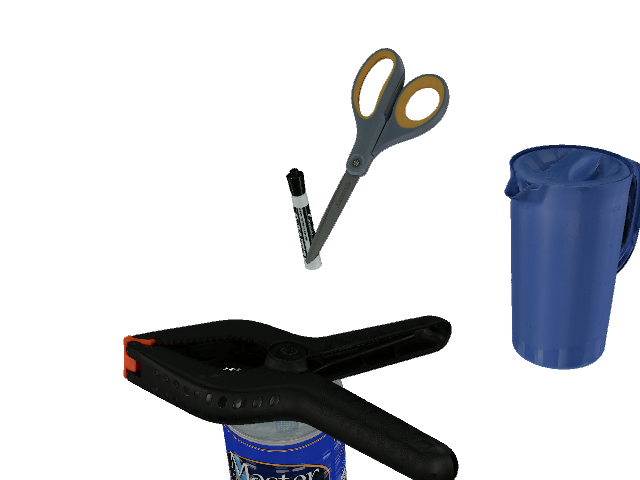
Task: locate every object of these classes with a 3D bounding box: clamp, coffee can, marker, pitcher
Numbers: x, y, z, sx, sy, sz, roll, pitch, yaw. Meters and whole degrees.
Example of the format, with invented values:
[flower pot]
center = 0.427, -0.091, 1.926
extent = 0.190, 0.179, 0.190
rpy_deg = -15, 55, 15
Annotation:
[clamp]
center = -0.014, 0.079, 0.654
extent = 0.210, 0.036, 0.164
rpy_deg = 9, 24, 9
[coffee can]
center = -0.029, 0.179, 0.905
extent = 0.103, 0.140, 0.103
rpy_deg = -2, 37, 2
[marker]
center = -0.018, -0.023, 1.164
extent = 0.020, 0.121, 0.020
rpy_deg = -9, 29, 5
[pitcher]
center = 0.288, 0.018, 1.222
extent = 0.149, 0.243, 0.144
rpy_deg = 5, 26, 16

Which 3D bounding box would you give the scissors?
[scissors]
center = 0.052, -0.070, 0.923
extent = 0.096, 0.202, 0.016
rpy_deg = 9, -11, 21
